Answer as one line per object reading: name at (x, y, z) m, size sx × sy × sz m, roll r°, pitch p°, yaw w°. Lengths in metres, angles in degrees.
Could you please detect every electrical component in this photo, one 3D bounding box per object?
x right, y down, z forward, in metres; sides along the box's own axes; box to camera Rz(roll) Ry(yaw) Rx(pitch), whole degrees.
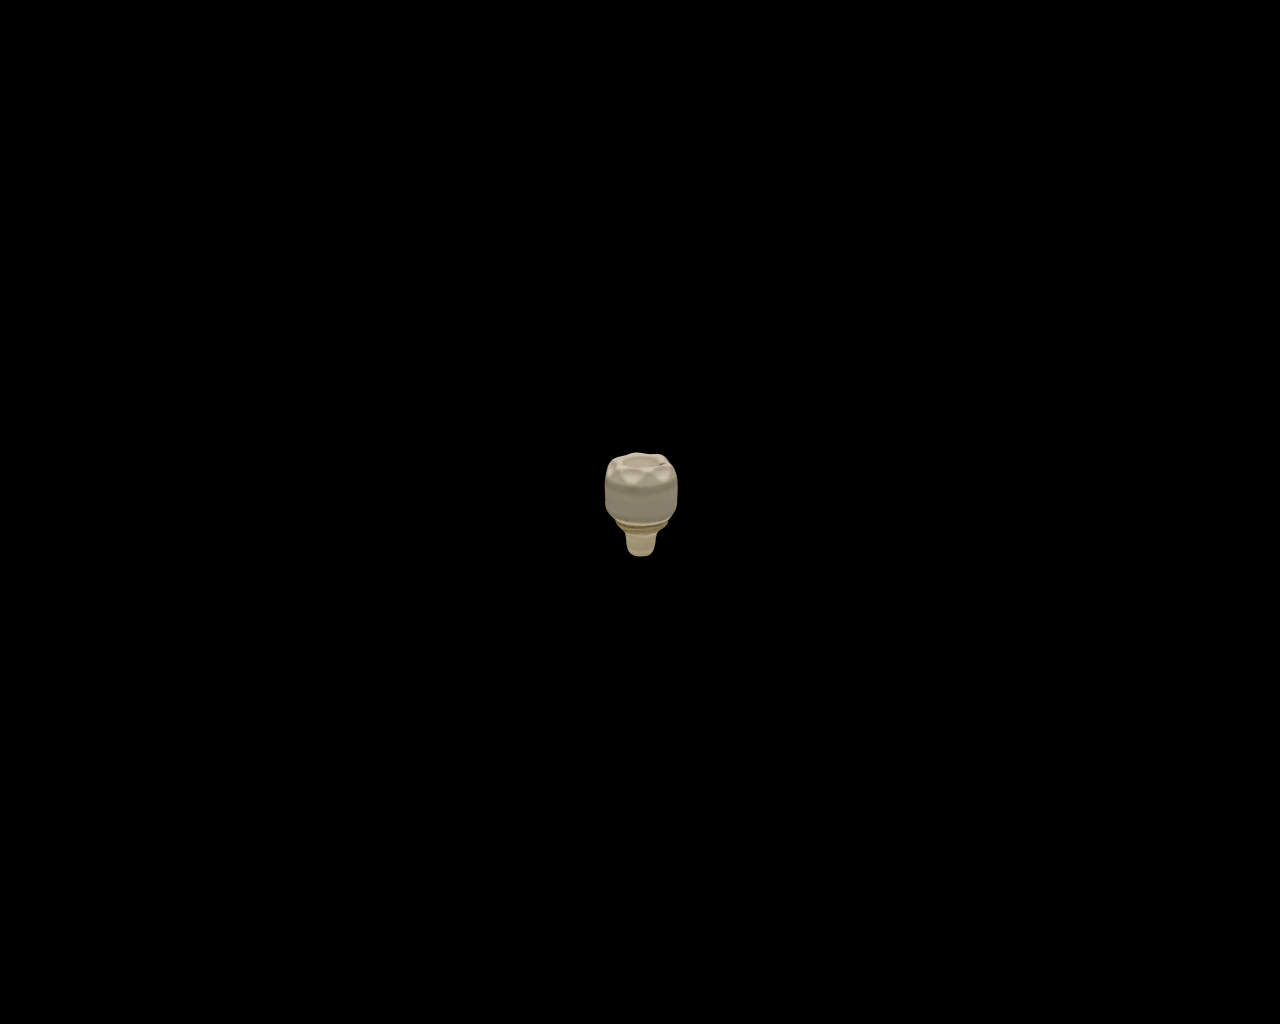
electrical component at (0.001, -0.003, 0.650) m, size 0.043 × 0.062 × 0.043 m, roll 0°, pitch 20°, yaw 0°
